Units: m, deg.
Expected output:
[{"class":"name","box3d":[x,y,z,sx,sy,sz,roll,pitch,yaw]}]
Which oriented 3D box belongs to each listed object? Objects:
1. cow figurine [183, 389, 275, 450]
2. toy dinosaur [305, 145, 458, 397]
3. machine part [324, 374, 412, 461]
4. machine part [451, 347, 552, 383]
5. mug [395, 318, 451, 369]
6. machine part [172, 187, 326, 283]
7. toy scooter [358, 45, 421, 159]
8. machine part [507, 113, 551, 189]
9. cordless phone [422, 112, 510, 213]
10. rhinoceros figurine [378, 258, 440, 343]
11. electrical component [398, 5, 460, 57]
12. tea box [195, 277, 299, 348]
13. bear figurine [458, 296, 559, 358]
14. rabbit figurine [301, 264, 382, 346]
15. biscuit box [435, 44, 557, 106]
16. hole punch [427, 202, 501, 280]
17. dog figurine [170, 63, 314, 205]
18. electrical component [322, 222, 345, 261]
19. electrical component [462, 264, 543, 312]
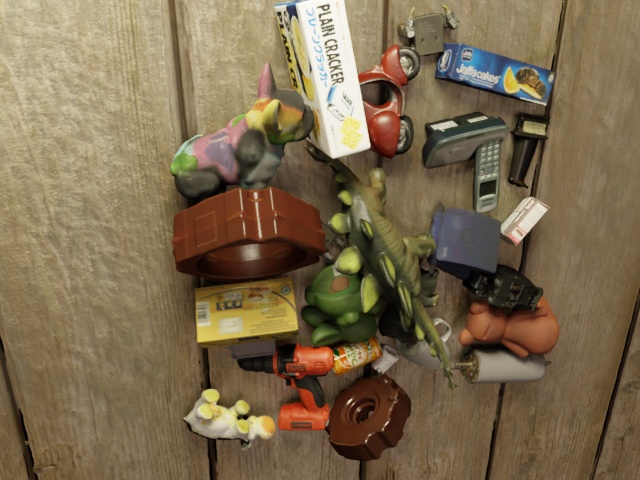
[{"class":"cow figurine","box3d":[-0.175,0.360,1.040,0.167,0.068,0.098,28,122,-19]},{"class":"toy dinosaur","box3d":[0.113,0.040,0.892,0.105,0.198,0.471,-30,102,34]},{"class":"machine part","box3d":[0.091,0.345,1.055,0.179,0.179,0.056,-36,113,1]},{"class":"machine part","box3d":[0.397,0.271,1.166,0.243,0.079,0.079,4,110,-16]},{"class":"mug","box3d":[0.224,0.210,1.096,0.109,0.081,0.107,-50,127,2]},{"class":"machine part","box3d":[-0.110,-0.004,0.834,0.201,0.087,0.201,-19,157,28]},{"class":"toy scooter","box3d":[0.088,-0.223,0.878,0.135,0.075,0.183,-1,113,-9]},{"class":"machine part","box3d":[0.386,-0.166,1.007,0.084,0.039,0.138,-2,111,-24]},{"class":"cordless phone","box3d":[0.259,-0.126,0.964,0.147,0.089,0.184,-15,119,-10]},{"class":"rhinoceros figurine","box3d":[0.170,0.102,1.024,0.112,0.073,0.190,21,102,15]},{"class":"electrical component","box3d":[0.173,-0.338,0.870,0.102,0.045,0.078,-8,112,-12]},{"class":"tea box","box3d":[-0.125,0.125,0.924,0.170,0.068,0.098,-4,70,-5]},{"class":"bear figurine","box3d":[0.385,0.174,1.118,0.196,0.132,0.120,11,108,-1]},{"class":"rabbit figurine","box3d":[0.049,0.139,0.995,0.159,0.121,0.170,-25,129,-1]},{"class":"biscuit box","box3d":[0.300,-0.283,0.920,0.203,0.063,0.059,8,108,-19]},{"class":"hole punch","box3d":[0.265,0.005,0.986,0.115,0.092,0.142,22,72,-26]},{"class":"dog figurine","box3d":[-0.114,-0.147,0.780,0.191,0.108,0.219,1,146,-19]},{"class":"electrical component","box3d":[-0.002,-0.003,0.971,0.094,0.021,0.063,37,98,-24]},{"class":"electrical component","box3d":[0.348,0.085,1.055,0.134,0.115,0.058,12,106,-22]}]
